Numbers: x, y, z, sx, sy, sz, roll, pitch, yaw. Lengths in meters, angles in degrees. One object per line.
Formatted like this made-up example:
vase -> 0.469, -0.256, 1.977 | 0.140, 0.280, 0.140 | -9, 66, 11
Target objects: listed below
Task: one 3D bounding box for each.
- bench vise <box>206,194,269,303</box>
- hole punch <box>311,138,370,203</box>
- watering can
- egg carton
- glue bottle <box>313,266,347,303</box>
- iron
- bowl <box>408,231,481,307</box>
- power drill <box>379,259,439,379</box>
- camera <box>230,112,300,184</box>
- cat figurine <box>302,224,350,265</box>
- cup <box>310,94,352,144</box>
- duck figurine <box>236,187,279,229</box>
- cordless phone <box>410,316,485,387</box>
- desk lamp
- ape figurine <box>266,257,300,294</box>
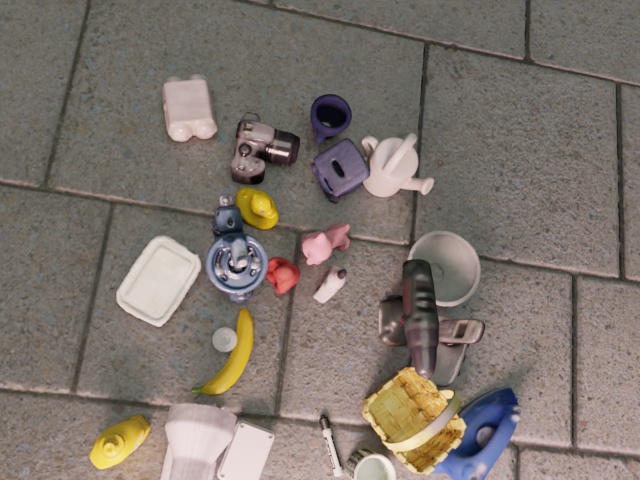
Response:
bench vise -> -0.176, 0.010, 1.109 | 0.122, 0.219, 0.207 | -27, 83, -15
hole punch -> 0.045, -0.152, 1.258 | 0.101, 0.091, 0.108 | -29, 84, -16
watering can -> 0.167, -0.166, 1.231 | 0.173, 0.194, 0.101 | 20, 74, -6
egg carton -> -0.283, -0.286, 1.237 | 0.107, 0.069, 0.150 | -10, 79, -13
glue bottle -> 0.029, 0.082, 1.157 | 0.037, 0.173, 0.078 | 32, 73, -2
iron -> 0.343, 0.398, 1.160 | 0.118, 0.141, 0.259 | 42, 73, 1
bowl -> 0.261, 0.067, 1.256 | 0.167, 0.074, 0.167 | 3, 76, -10
power drill -> 0.181, 0.161, 1.149 | 0.076, 0.208, 0.230 | 3, 76, -10
camera -> -0.115, -0.195, 1.231 | 0.137, 0.100, 0.143 | 10, 75, -8
cat figurine -> 0.011, 0.004, 1.200 | 0.128, 0.117, 0.067 | -32, 84, -16
cup -> 0.013, -0.253, 1.273 | 0.092, 0.095, 0.118 | 24, 74, -4
duck figurine -> -0.130, -0.075, 1.208 | 0.104, 0.086, 0.077 | 42, 73, 1
cordless phone -> 0.264, 0.223, 1.163 | 0.094, 0.185, 0.148 | 21, 74, -5
desk lamp -> -0.224, 0.391, 1.013 | 0.118, 0.213, 0.203 | 12, 75, -8
ape figurine -> -0.076, 0.070, 1.181 | 0.076, 0.092, 0.078 | 4, 76, -10
